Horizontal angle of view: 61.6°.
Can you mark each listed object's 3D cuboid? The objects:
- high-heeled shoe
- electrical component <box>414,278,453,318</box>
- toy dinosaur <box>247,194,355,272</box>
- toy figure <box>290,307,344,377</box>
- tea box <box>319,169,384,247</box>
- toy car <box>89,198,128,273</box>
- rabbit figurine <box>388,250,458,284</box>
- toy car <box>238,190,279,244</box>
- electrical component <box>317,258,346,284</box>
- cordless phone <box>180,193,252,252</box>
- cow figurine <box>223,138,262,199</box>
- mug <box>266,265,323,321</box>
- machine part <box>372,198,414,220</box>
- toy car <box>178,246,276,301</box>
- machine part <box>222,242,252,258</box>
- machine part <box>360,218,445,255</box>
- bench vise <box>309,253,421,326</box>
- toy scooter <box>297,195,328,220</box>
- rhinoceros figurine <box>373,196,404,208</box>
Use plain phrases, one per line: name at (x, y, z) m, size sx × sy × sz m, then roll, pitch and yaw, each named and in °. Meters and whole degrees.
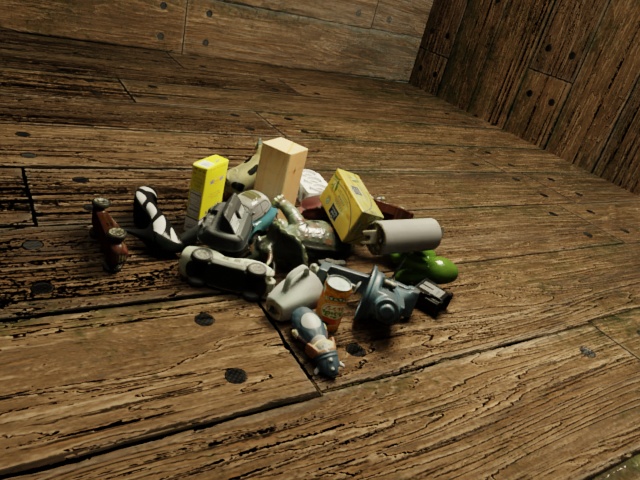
high-heeled shoe at (-0.363, -0.052, 1.237) m, size 0.145 × 0.086 × 0.249 m, roll 15°, pitch 31°, yaw -8°
electrical component at (0.237, 0.123, 1.239) m, size 0.119 × 0.047 × 0.075 m, roll 33°, pitch 32°, yaw 28°
toy dinosaur at (0.000, 0.000, 1.288) m, size 0.405 × 0.131 × 0.192 m, roll 1°, pitch 42°, yaw -34°
toy figure at (-0.008, 0.186, 0.989) m, size 0.064 × 0.057 × 0.155 m, roll -33°, pitch 43°, yaw -5°
tea box at (0.071, -0.077, 1.268) m, size 0.068 × 0.098 × 0.170 m, roll 13°, pitch 33°, yaw -35°
toy car at (-0.438, -0.015, 1.114) m, size 0.053 × 0.089 × 0.202 m, roll -5°, pitch 31°, yaw -32°
rabbit figurine at (0.256, 0.046, 1.312) m, size 0.159 × 0.121 × 0.170 m, roll -11°, pitch 33°, yaw -30°
toy car at (-0.170, -0.067, 1.308) m, size 0.109 × 0.102 × 0.162 m, roll 30°, pitch 47°, yaw 22°
electrical component at (0.011, 0.070, 1.205) m, size 0.094 × 0.063 × 0.021 m, roll -3°, pitch 33°, yaw -29°
cordless phone at (-0.245, -0.013, 1.164) m, size 0.184 × 0.088 × 0.147 m, roll -21°, pitch 27°, yaw 17°
cow figurine at (-0.185, -0.195, 1.487) m, size 0.086 × 0.127 × 0.195 m, roll 36°, pitch 54°, yaw 27°
mug at (-0.053, 0.108, 1.067) m, size 0.081 × 0.109 × 0.107 m, roll 34°, pitch 45°, yaw 26°
machine part at (0.149, -0.071, 1.377) m, size 0.179 × 0.056 × 0.179 m, roll 19°, pitch 4°, yaw -1°
toy car at (-0.189, 0.068, 1.097) m, size 0.202 × 0.073 × 0.056 m, roll 15°, pitch 27°, yaw 0°
machine part at (-0.194, 0.017, 1.196) m, size 0.039 × 0.084 × 0.139 m, roll 47°, pitch 4°, yaw -31°
machine part at (0.191, -0.008, 1.220) m, size 0.243 × 0.079 × 0.079 m, roll -4°, pitch 32°, yaw -33°
bench vise at (0.093, 0.097, 1.143) m, size 0.241 × 0.128 × 0.224 m, roll 21°, pitch 23°, yaw 4°
toy scooter at (0.006, -0.091, 1.482) m, size 0.135 × 0.075 × 0.184 m, roll -10°, pitch 2°, yaw 9°
rhinoceros figurine at (0.188, -0.061, 1.533) m, size 0.112 × 0.073 × 0.191 m, roll -7°, pitch 34°, yaw -39°
